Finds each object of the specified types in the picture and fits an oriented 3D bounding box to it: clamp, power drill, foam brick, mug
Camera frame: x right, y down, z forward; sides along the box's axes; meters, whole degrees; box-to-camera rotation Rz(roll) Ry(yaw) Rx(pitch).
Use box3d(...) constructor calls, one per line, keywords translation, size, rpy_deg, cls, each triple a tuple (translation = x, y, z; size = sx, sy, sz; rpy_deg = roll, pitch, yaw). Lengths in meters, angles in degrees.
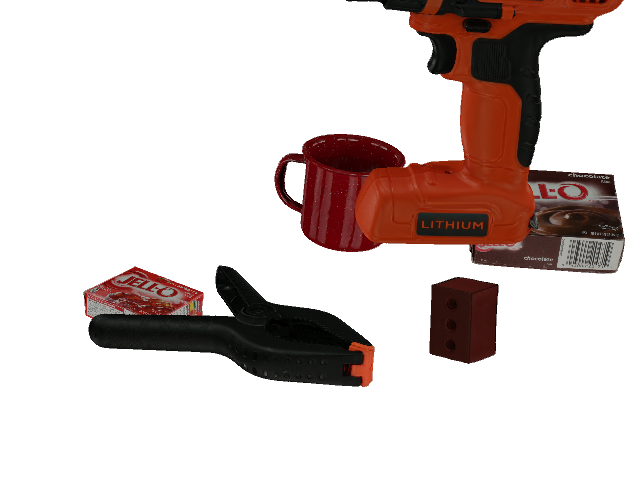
box3d(translation=(-0.047, 0.066, 0.821), size=(0.210, 0.036, 0.164), rpy_deg=(11, 21, 25), cls="clamp")
box3d(translation=(0.065, -0.087, 0.590), size=(0.184, 0.188, 0.057), rpy_deg=(2, 35, -6), cls="power drill")
box3d(translation=(0.149, 0.082, 1.111), size=(0.053, 0.078, 0.051), rpy_deg=(10, 16, 40), cls="foam brick")
box3d(translation=(0.014, -0.044, 0.969), size=(0.117, 0.081, 0.093), rpy_deg=(12, 27, 10), cls="mug")

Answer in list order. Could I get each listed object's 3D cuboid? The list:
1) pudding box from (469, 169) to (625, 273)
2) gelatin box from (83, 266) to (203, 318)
box3d(translation=(0.174, -0.018, 0.833), size=(0.113, 0.039, 0.090), rpy_deg=(6, 38, 5), cls="pudding box")
box3d(translation=(-0.168, 0.060, 1.015), size=(0.089, 0.030, 0.073), rpy_deg=(19, 28, 28), cls="gelatin box")
